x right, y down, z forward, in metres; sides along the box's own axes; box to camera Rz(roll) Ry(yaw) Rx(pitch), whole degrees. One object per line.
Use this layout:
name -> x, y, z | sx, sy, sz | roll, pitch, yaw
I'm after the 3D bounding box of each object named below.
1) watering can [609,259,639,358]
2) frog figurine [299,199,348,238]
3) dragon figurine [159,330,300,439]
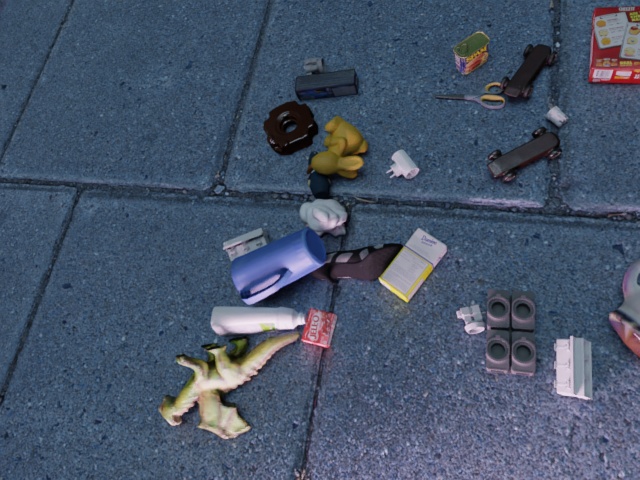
watering can -> 0.776, 0.196, 1.085 | 0.224, 0.102, 0.353 | -36, 62, 1
frog figurine -> 0.004, -0.071, 1.417 | 0.138, 0.157, 0.124 | 16, 73, 23
dragon figurine -> -0.236, 0.386, 1.346 | 0.410, 0.121, 0.244 | -11, 82, 6
